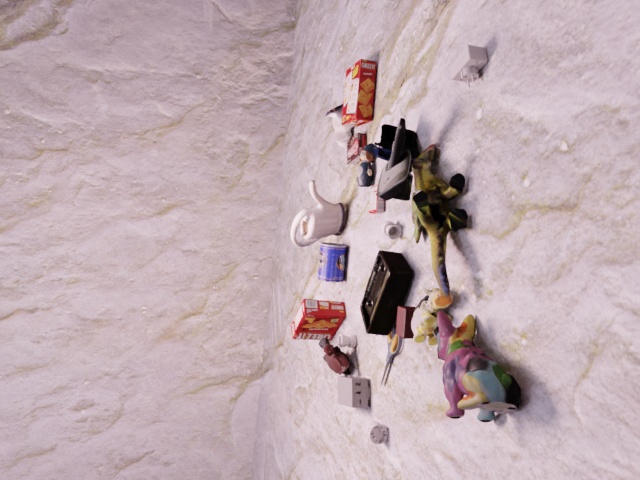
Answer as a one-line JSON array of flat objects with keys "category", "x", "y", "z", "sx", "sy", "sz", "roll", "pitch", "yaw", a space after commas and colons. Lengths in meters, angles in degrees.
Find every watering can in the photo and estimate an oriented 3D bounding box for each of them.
[{"category": "watering can", "x": 0.006, "y": -0.099, "z": 1.975, "sx": 0.106, "sy": 0.225, "sz": 0.339, "roll": 58, "pitch": 143, "yaw": 34}]

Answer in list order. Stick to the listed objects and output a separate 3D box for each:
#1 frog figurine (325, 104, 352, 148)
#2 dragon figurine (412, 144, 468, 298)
[{"category": "frog figurine", "x": 0.095, "y": -0.449, "z": 2.027, "sx": 0.158, "sy": 0.124, "sz": 0.137, "roll": 60, "pitch": 158, "yaw": -10}, {"category": "dragon figurine", "x": 0.273, "y": -0.055, "z": 1.274, "sx": 0.240, "sy": 0.122, "sz": 0.415, "roll": 85, "pitch": -172, "yaw": -77}]
